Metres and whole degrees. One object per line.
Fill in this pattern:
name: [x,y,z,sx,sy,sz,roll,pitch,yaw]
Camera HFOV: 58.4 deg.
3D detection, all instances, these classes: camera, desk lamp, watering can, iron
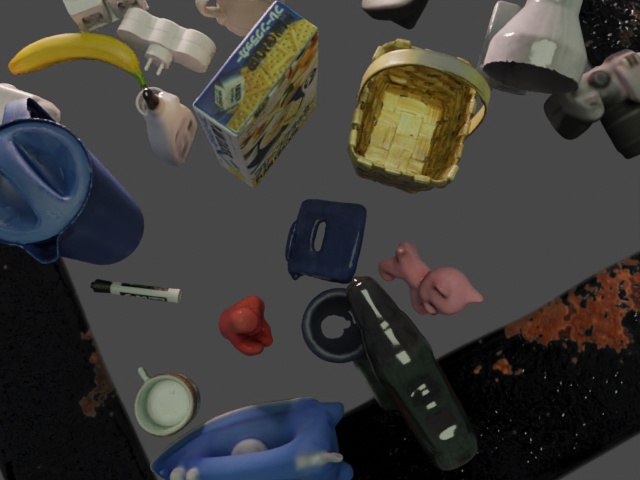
camera: [0.418,-0.183,0.803,0.143,0.101,0.137,-24,81,-6]
desk lamp: [0.281,-0.273,0.758,0.118,0.213,0.203,16,80,2]
watering can: [-0.097,-0.374,0.774,0.101,0.194,0.173,26,80,3]
iron: [-0.090,0.266,0.685,0.258,0.141,0.118,-9,80,-3]

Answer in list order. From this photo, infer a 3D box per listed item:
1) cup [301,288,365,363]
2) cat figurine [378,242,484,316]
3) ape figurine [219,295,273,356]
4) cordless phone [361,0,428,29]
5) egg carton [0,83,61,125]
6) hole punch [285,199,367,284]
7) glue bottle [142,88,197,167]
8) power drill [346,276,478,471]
cup: [0.035,0.114,0.740,0.117,0.095,0.092,10,80,0]
cat figurine: [0.143,0.053,0.743,0.128,0.118,0.067,43,81,6]
ape figurine: [-0.095,0.108,0.739,0.076,0.092,0.078,18,80,2]
cordless phone: [0.127,-0.398,0.790,0.094,0.185,0.148,24,80,3]
egg carton: [-0.438,-0.161,0.788,0.150,0.069,0.107,17,80,1]
hole punch: [0.007,0.003,0.761,0.101,0.091,0.109,12,80,1]
glue bottle: [-0.200,-0.155,0.742,0.037,0.173,0.078,19,80,2]
power drill: [0.093,0.153,0.678,0.075,0.208,0.229,-32,82,-7]
